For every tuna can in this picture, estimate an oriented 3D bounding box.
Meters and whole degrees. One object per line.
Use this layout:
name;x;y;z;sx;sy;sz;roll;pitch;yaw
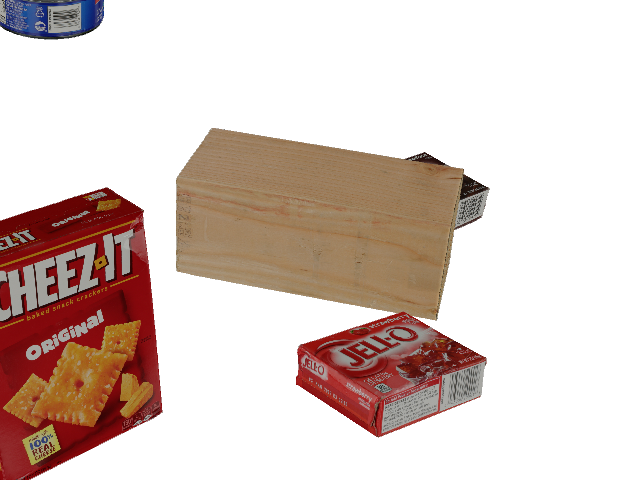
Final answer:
tuna can;-0.208;-0.186;0.813;0.086;0.034;0.086;5;36;-4

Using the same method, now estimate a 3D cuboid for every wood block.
wood block;0.000;-0.015;0.832;0.206;0.090;0.090;10;33;9

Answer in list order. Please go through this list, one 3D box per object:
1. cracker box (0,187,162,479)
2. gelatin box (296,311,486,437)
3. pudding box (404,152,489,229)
cracker box;-0.224;0.082;0.911;0.163;0.214;0.072;-22;34;-36
gelatin box;0.041;0.077;0.632;0.089;0.030;0.073;-13;28;-37
pudding box;0.089;-0.039;1.014;0.113;0.039;0.090;-19;39;-36
